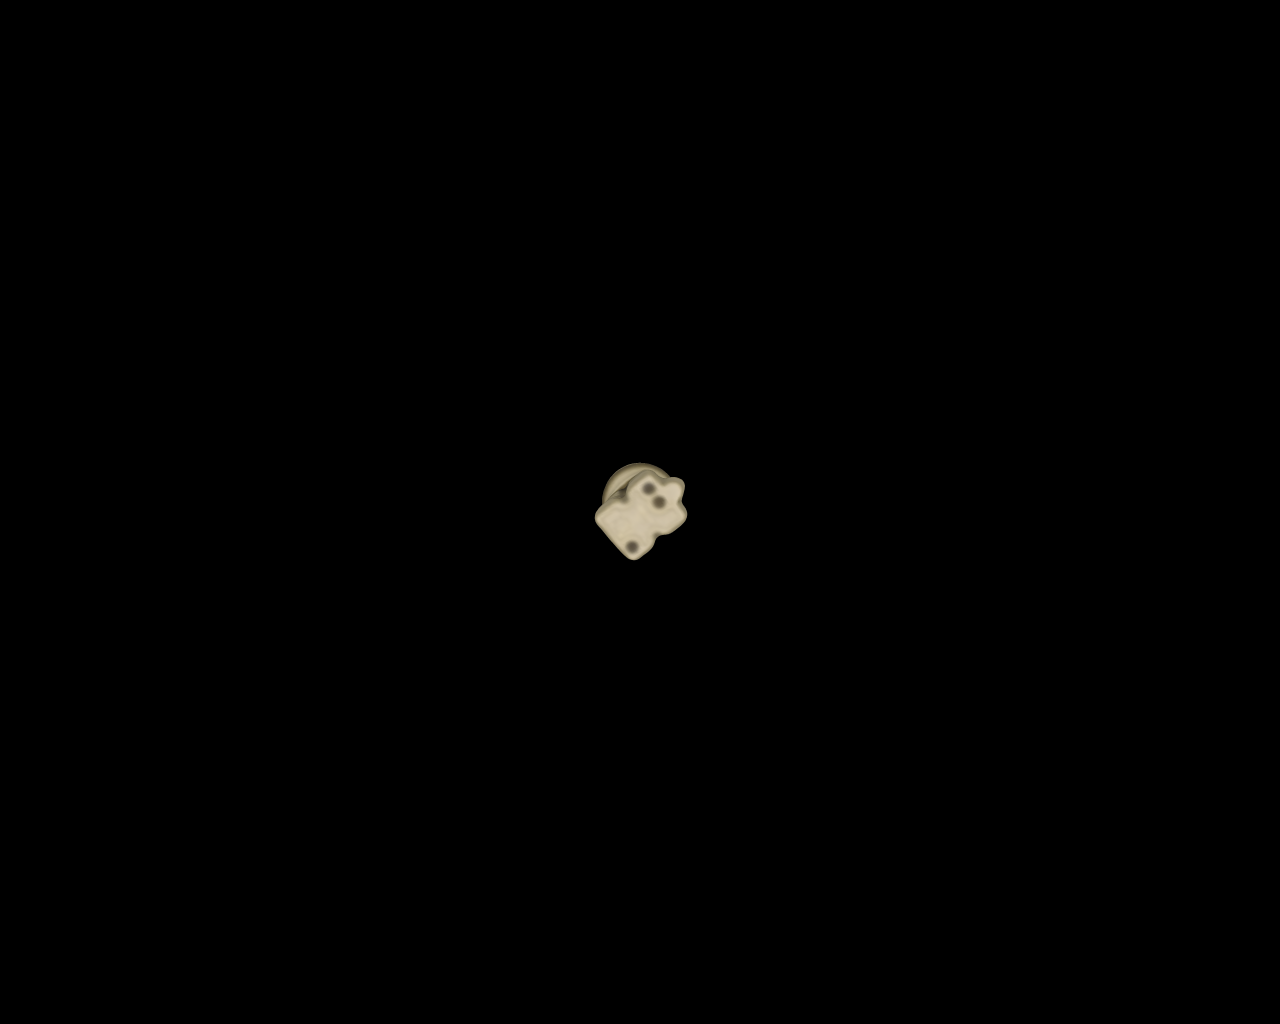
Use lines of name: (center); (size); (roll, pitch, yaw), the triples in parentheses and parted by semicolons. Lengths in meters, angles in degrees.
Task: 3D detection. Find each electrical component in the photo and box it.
electrical component: (0.001, -0.003, 0.650); (0.066, 0.048, 0.055); (-38, 9, 7)
